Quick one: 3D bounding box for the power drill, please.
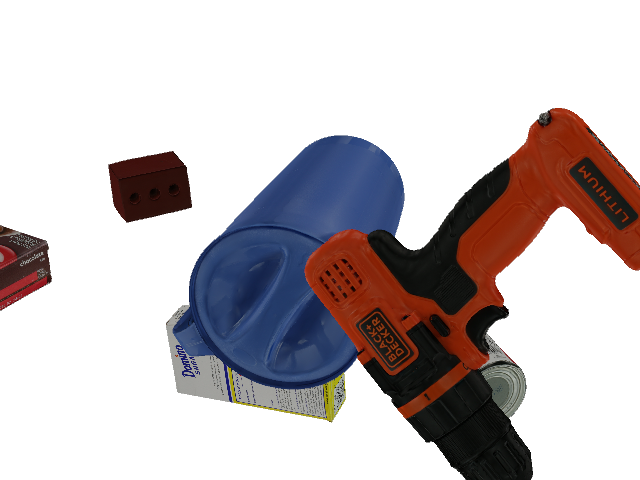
[{"bbox_3d":[0.107,0.032,0.601,0.188,0.184,0.057,-40,-4,16],"label":"power drill"}]

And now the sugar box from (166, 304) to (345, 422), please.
[{"bbox_3d":[-0.065,0.123,1.082,0.176,0.093,0.048,10,34,21],"label":"sugar box"}]

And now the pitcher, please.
[{"bbox_3d":[-0.013,0.007,0.860,0.149,0.145,0.242,17,27,7],"label":"pitcher"}]

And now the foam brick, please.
[{"bbox_3d":[-0.188,-0.060,1.177,0.078,0.053,0.051,-14,30,-18],"label":"foam brick"}]

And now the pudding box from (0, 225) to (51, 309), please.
[{"bbox_3d":[-0.261,0.019,0.750,0.114,0.039,0.089,14,29,30],"label":"pudding box"}]

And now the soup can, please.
[{"bbox_3d":[0.127,0.109,0.938,0.068,0.068,0.102,0,26,-24],"label":"soup can"}]
